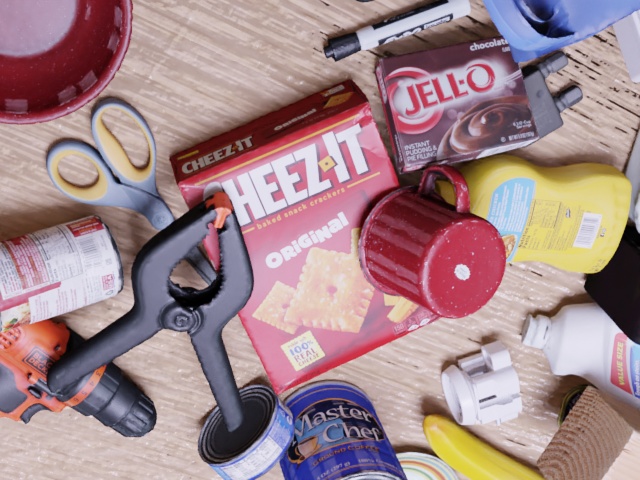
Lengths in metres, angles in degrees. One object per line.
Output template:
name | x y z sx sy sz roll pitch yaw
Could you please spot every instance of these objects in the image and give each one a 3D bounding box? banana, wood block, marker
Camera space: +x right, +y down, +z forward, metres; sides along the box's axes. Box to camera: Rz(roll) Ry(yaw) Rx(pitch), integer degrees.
banana | 0.165 0.215 1.031 0.197 0.070 0.037 31 62 -19
wood block | 0.312 0.224 0.955 0.206 0.090 0.091 27 101 -20
marker | 0.060 -0.168 0.845 0.121 0.020 0.020 -20 118 -4

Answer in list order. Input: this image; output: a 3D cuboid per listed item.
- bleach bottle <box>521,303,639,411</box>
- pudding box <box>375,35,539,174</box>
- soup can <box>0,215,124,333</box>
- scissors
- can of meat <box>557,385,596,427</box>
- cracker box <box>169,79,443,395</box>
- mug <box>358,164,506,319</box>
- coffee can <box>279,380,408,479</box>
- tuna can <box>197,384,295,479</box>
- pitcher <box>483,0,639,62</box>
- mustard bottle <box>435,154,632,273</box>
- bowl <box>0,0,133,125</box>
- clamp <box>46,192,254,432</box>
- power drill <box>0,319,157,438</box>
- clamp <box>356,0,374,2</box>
bleach bottle | 0.310 0.124 0.994 0.251 0.068 0.103 16 106 1
pudding box | 0.107 -0.108 0.851 0.113 0.039 0.090 -12 83 -8
soup can | -0.212 0.025 0.827 0.102 0.069 0.068 -18 120 -26
scissors | -0.150 -0.018 0.867 0.096 0.016 0.202 -20 118 -2
can of meat | 0.296 0.187 1.037 0.102 0.084 0.057 2 114 -15
cracker box | -0.006 0.001 0.880 0.164 0.072 0.213 -24 117 -3
mug | 0.091 0.000 0.824 0.093 0.082 0.117 2 104 -31
coffee can | 0.019 0.205 0.944 0.102 0.140 0.103 -6 116 -12
tuna can | -0.064 0.171 0.939 0.086 0.086 0.033 -37 119 5
pitcher | 0.139 -0.251 0.730 0.145 0.149 0.243 -28 100 5
mustard bottle | 0.166 -0.024 0.918 0.191 0.058 0.096 4 118 -16
bowl | -0.216 -0.166 0.757 0.162 0.055 0.162 -5 116 -11
clamp | -0.119 0.056 0.831 0.164 0.036 0.210 9 118 -15
power drill | -0.256 0.154 0.900 0.188 0.057 0.184 -45 113 6
clamp | 0.097 -0.249 0.806 0.171 0.039 0.120 -11 114 -17
